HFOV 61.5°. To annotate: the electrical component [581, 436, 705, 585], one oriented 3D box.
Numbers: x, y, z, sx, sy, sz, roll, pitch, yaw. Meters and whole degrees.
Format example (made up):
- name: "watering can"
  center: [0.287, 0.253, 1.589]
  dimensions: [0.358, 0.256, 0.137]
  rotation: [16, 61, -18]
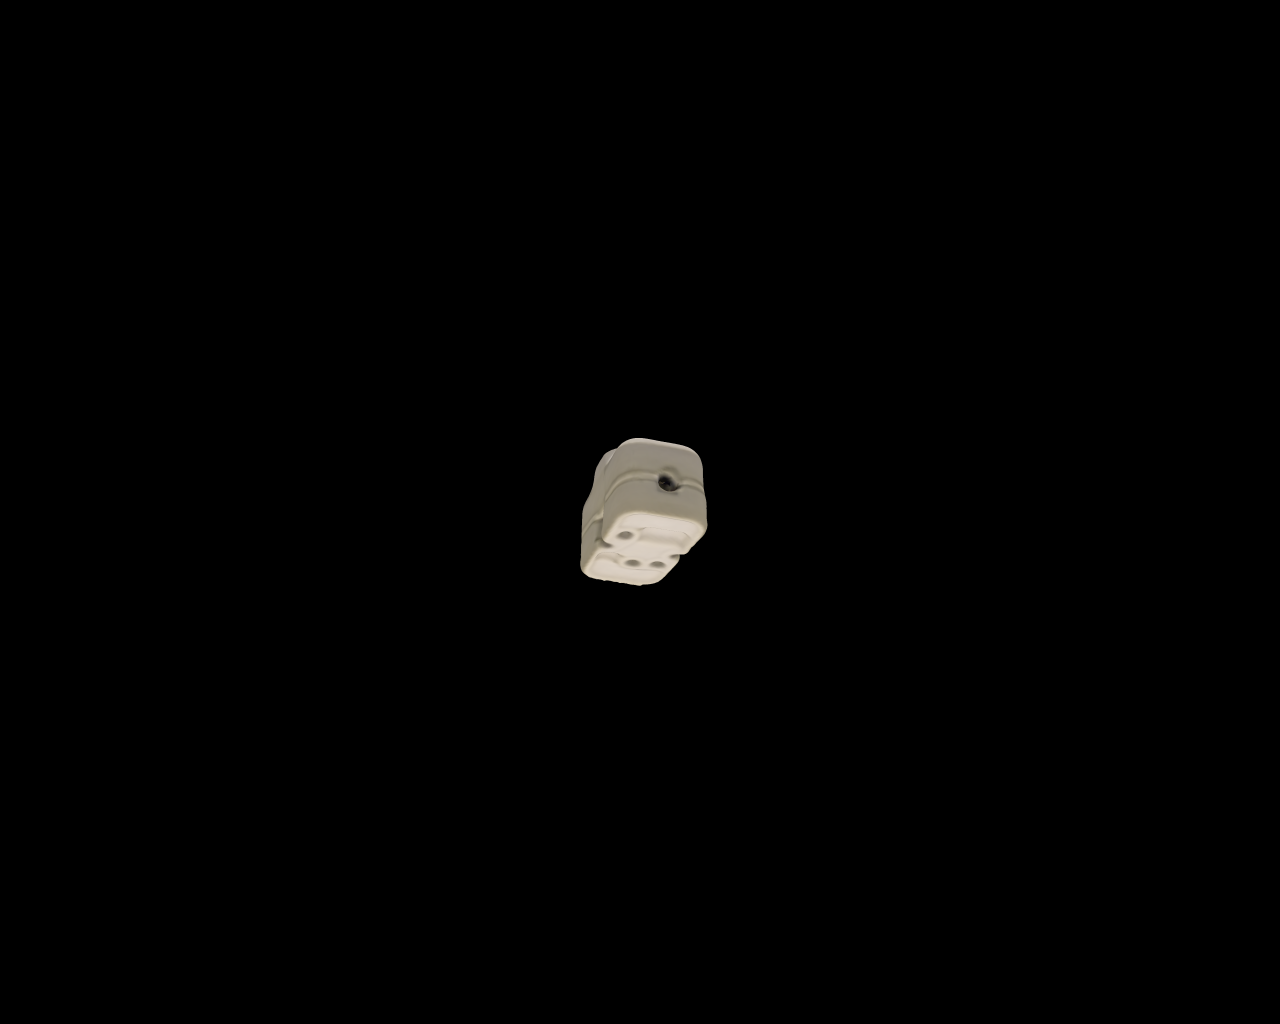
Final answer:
- name: "electrical component"
  center: [0.001, -0.003, 0.650]
  dimensions: [0.054, 0.059, 0.095]
  rotation: [9, -30, -17]
